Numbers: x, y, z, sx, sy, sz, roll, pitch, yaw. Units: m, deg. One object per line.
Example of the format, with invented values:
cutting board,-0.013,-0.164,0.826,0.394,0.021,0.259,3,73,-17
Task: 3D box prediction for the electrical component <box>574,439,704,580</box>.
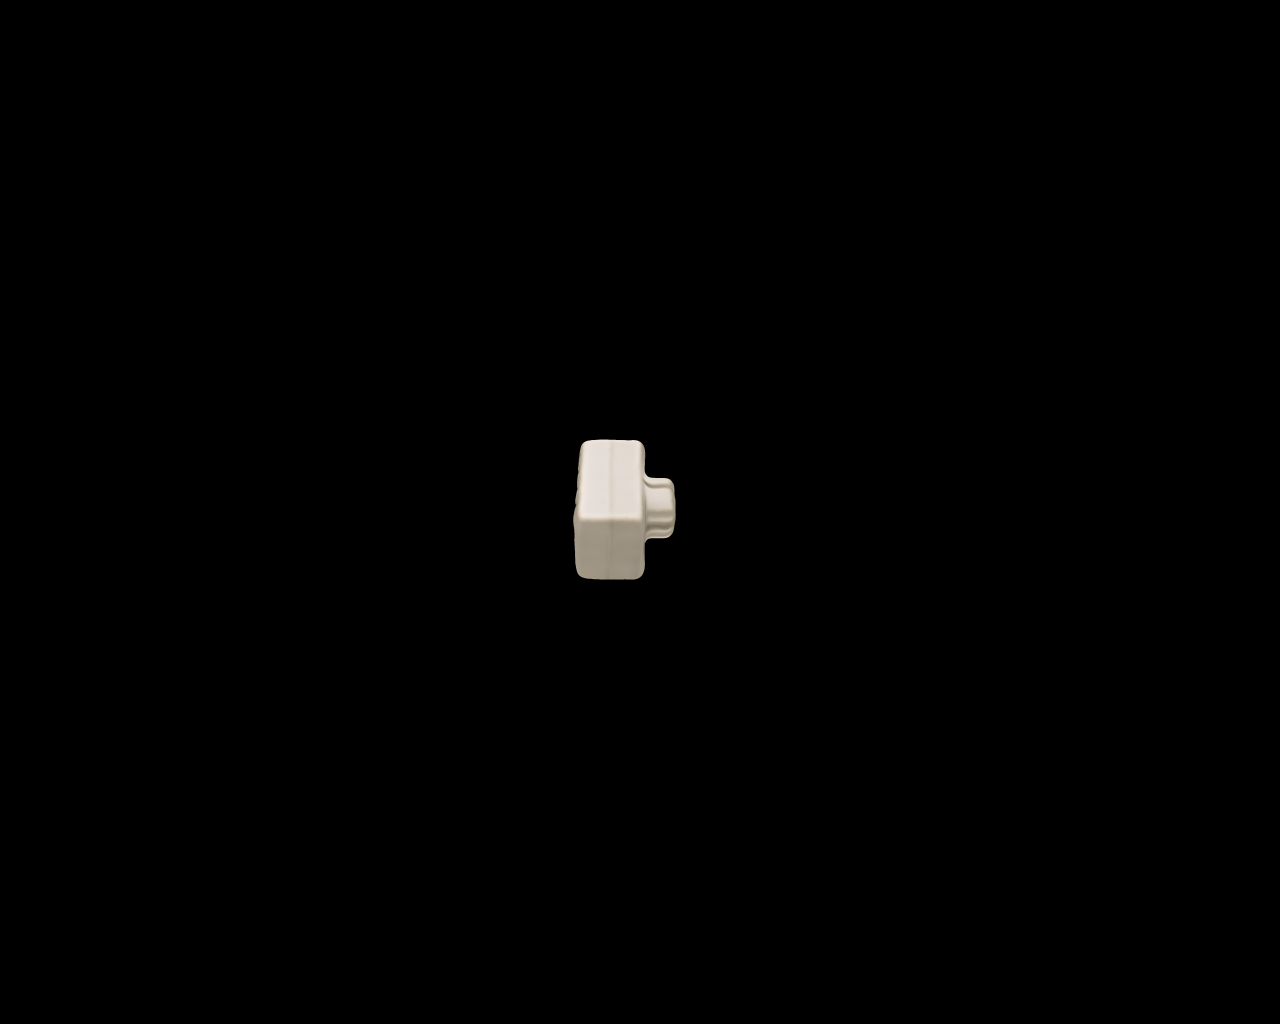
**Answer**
electrical component,0.001,-0.003,0.650,0.076,0.047,0.083,0,37,0
